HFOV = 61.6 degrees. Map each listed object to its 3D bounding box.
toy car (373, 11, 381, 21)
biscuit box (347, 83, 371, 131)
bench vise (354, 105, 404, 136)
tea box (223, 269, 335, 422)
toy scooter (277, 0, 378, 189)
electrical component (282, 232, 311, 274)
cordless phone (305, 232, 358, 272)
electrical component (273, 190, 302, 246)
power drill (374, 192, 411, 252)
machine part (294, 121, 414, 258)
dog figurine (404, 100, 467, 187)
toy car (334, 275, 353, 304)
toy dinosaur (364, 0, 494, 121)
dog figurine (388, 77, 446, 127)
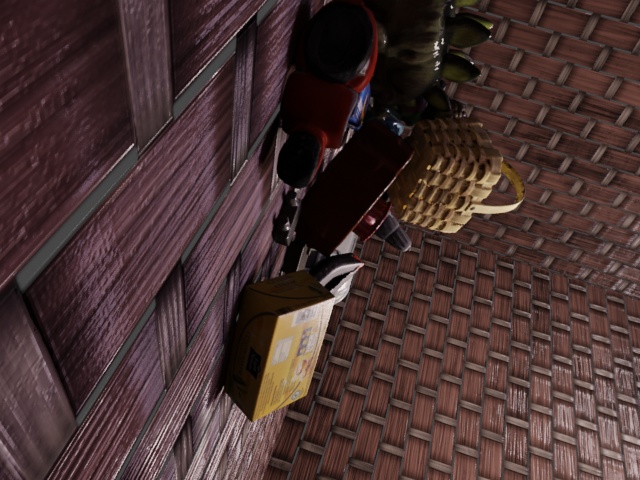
[{"bbox_3d":[0.145,-0.430,0.903,0.161,0.103,0.109,103,5,-60],"label":"toy car"},{"bbox_3d":[0.032,-0.192,0.728,0.202,0.059,0.062,-42,150,-80],"label":"biscuit box"},{"bbox_3d":[0.145,-0.243,1.186,0.223,0.129,0.240,-33,-115,58],"label":"bench vise"},{"bbox_3d":[-0.053,0.130,0.669,0.098,0.068,0.169,-11,128,-43],"label":"tea box"},{"bbox_3d":[0.007,-0.143,0.542,0.135,0.075,0.183,-53,163,-75],"label":"toy scooter"},{"bbox_3d":[-0.032,0.035,0.889,0.078,0.045,0.102,1,106,-78],"label":"electrical component"},{"bbox_3d":[-0.001,-0.004,1.017,0.184,0.089,0.146,8,101,-66],"label":"cordless phone"},{"bbox_3d":[-0.042,-0.027,0.714,0.094,0.021,0.063,91,17,-73],"label":"electrical component"},{"bbox_3d":[0.112,-0.073,1.151,0.086,0.232,0.207,-46,167,4],"label":"power drill"},{"bbox_3d":[0.049,-0.082,0.818,0.201,0.087,0.201,-49,180,17],"label":"machine part"},{"bbox_3d":[0.186,-0.186,1.038,0.190,0.172,0.121,86,-4,-45],"label":"dog figurine"},{"bbox_3d":[-0.007,0.099,0.976,0.202,0.056,0.073,-27,143,-37],"label":"toy car"},{"bbox_3d":[0.137,-0.290,0.757,0.471,0.199,0.105,98,7,-72],"label":"toy dinosaur"},{"bbox_3d":[0.175,-0.298,0.974,0.219,0.109,0.191,-46,153,-68],"label":"dog figurine"}]
